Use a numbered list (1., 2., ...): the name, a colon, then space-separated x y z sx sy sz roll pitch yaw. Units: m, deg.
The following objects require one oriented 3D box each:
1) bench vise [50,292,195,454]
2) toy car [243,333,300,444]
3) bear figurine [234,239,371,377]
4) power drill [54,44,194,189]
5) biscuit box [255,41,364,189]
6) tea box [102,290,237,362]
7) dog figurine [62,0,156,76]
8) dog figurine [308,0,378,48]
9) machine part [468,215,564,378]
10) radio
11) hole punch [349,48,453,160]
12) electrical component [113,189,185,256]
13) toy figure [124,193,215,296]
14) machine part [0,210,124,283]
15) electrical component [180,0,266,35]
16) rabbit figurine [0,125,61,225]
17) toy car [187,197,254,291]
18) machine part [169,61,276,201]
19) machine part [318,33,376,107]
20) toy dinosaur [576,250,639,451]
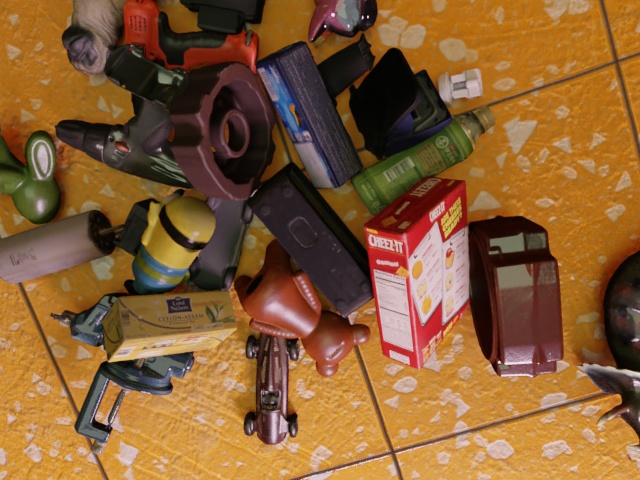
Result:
1. bench vise: -0.328 0.211 0.847 0.223 0.129 0.240 22 86 -15
2. toy car: -0.079 0.241 0.881 0.089 0.053 0.202 4 102 6
3. bear figurine: -0.026 0.110 0.836 0.195 0.132 0.120 36 102 -22
4. power drill: -0.267 -0.166 0.759 0.232 0.086 0.207 24 138 -8
5. biscuit box: -0.013 -0.173 0.763 0.063 0.059 0.202 -39 115 -29
6. tea box: -0.222 0.126 0.797 0.098 0.169 0.068 -40 60 45
7. dog figurine: -0.282 -0.333 0.775 0.172 0.121 0.190 7 115 6
8. dog figurine: 0.003 -0.382 0.736 0.192 0.108 0.219 18 104 -1
9. machine part: 0.263 0.073 0.753 0.087 0.201 0.201 -8 100 7
10. radio: -0.002 -0.002 0.790 0.073 0.131 0.229 -40 96 12
11. hole punch: 0.112 -0.187 0.760 0.116 0.092 0.142 -42 54 35
12. electrical component: -0.260 -0.036 0.828 0.048 0.075 0.119 32 105 -3
13. toy figure: -0.216 0.016 0.783 0.089 0.082 0.180 36 105 16
14. machine part: -0.418 0.011 0.844 0.243 0.079 0.079 -16 99 5
15. electrical component: -0.135 -0.364 0.770 0.115 0.058 0.134 10 100 4
16. rabbit figurine: -0.469 -0.102 0.819 0.170 0.121 0.159 40 86 -33
17. toy car: -0.153 -0.005 0.838 0.073 0.056 0.201 17 102 -6
18. machine part: -0.126 -0.142 0.716 0.056 0.179 0.179 4 102 27
19. machine part: 0.022 -0.235 0.774 0.139 0.039 0.084 -30 92 38
20. toy dinosaur: 0.492 0.105 0.794 0.192 0.131 0.404 -1 94 3
